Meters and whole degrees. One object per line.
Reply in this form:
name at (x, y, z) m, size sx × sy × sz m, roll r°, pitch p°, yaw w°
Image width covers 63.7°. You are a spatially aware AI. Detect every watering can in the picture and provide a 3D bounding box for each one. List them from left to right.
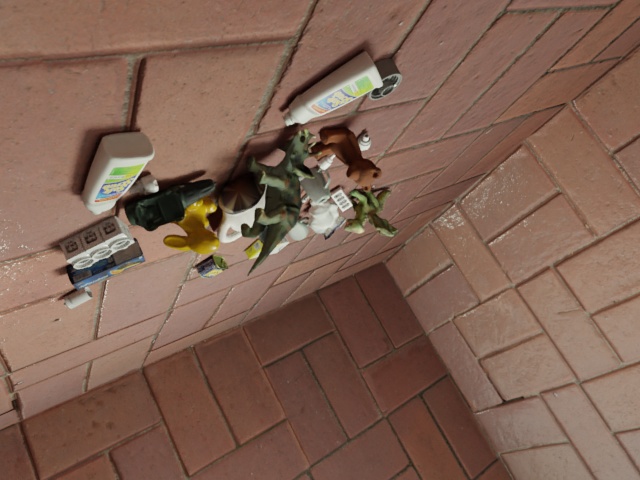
watering can at (-0.181, -0.132, 1.536) m, size 0.351 × 0.105 × 0.220 m, roll -45°, pitch 163°, yaw -15°

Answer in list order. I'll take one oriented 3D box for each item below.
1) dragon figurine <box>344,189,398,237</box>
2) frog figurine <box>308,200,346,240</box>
dragon figurine at (0.238, -0.107, 2.186) m, size 0.413 × 0.246 × 0.120 m, roll -13°, pitch 153°, yaw -42°
frog figurine at (0.006, -0.100, 1.996) m, size 0.136 × 0.158 × 0.125 m, roll -37°, pitch -158°, yaw 17°
